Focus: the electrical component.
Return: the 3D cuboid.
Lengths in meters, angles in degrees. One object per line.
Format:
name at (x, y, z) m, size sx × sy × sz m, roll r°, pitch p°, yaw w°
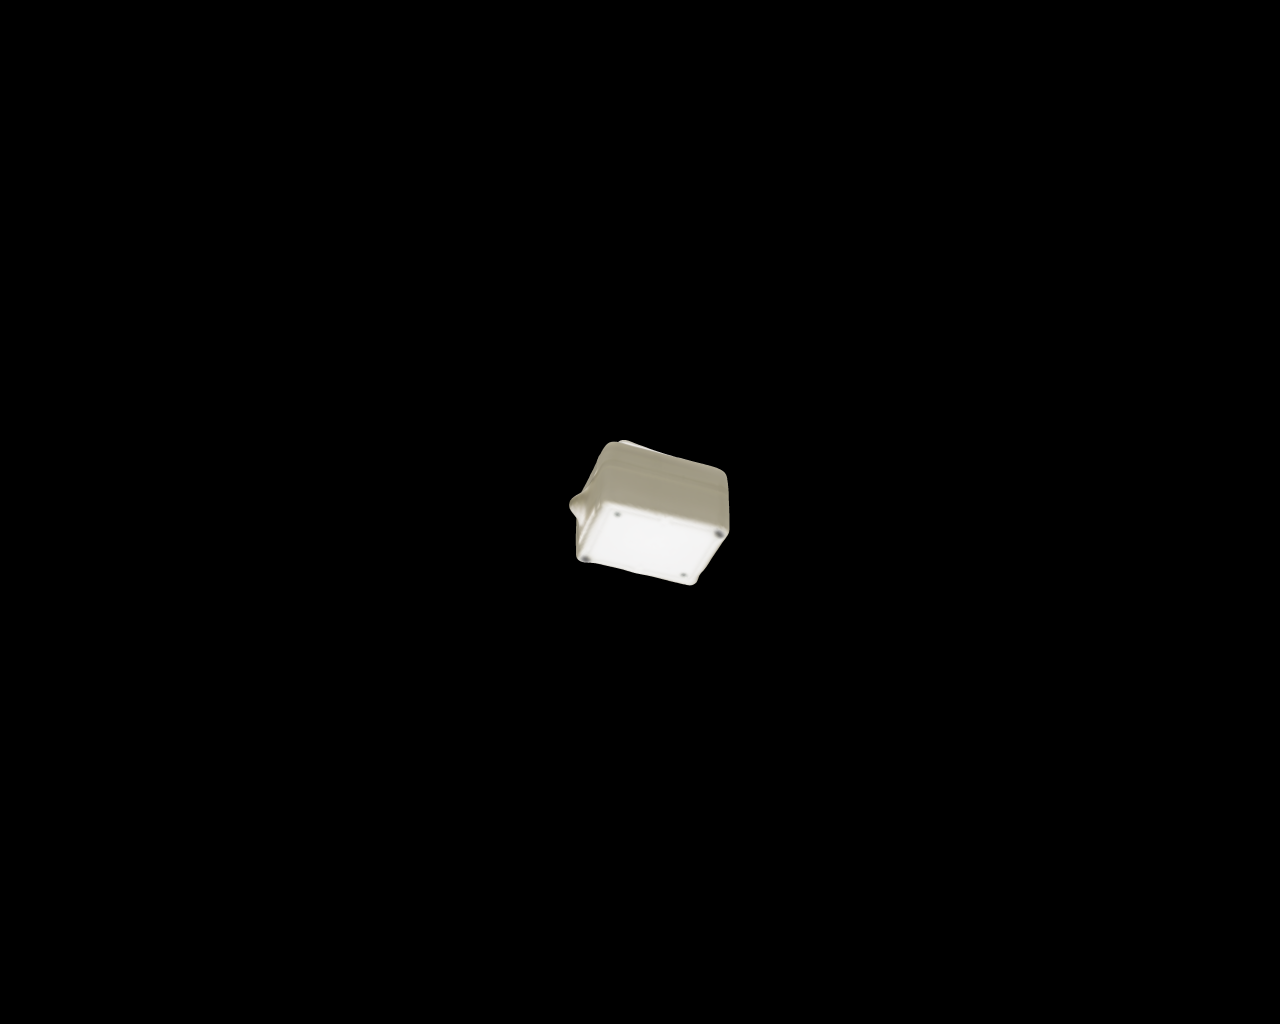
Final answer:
electrical component at (0.001, -0.003, 0.650) m, size 0.096 × 0.061 × 0.061 m, roll 14°, pitch -43°, yaw -15°
